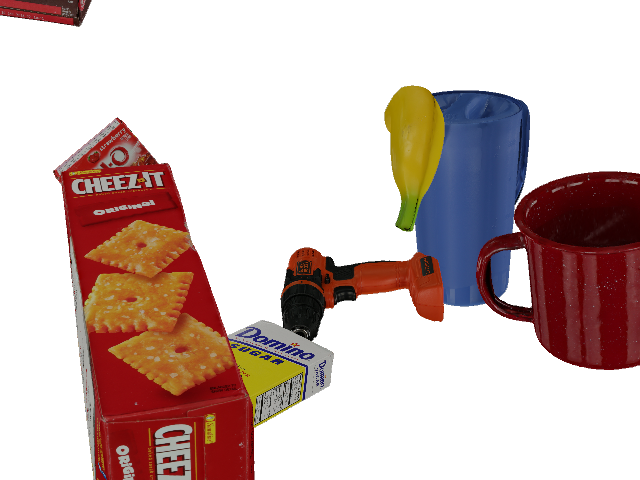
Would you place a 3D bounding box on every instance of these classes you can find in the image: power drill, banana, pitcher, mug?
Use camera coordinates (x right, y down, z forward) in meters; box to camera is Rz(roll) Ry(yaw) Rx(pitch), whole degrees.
[{"bbox_3d":[0.047,0.061,1.242,0.187,0.057,0.184,-1,28,2],"label":"power drill"},{"bbox_3d":[0.065,-0.080,0.788,0.037,0.070,0.197,24,25,-8],"label":"banana"},{"bbox_3d":[0.178,-0.053,1.271,0.149,0.243,0.145,-1,24,5],"label":"pitcher"},{"bbox_3d":[0.146,0.019,0.596,0.117,0.081,0.093,-6,28,9],"label":"mug"}]

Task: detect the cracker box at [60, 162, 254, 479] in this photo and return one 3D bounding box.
[{"bbox_3d":[-0.089,0.080,0.566,0.072,0.164,0.214,-7,34,-14],"label":"cracker box"}]

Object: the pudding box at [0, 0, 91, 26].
[{"bbox_3d":[-0.234,-0.224,0.892,0.090,0.039,0.113,8,36,-5],"label":"pudding box"}]

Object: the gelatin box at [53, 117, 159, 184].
[{"bbox_3d":[-0.215,-0.069,1.093,0.089,0.073,0.030,-41,29,-5],"label":"gelatin box"}]

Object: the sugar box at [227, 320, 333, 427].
[{"bbox_3d":[-0.077,0.130,0.980,0.093,0.048,0.175,22,30,32],"label":"sugar box"}]
